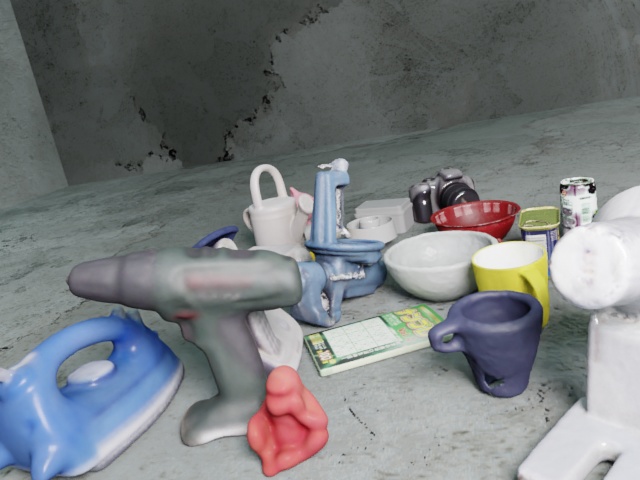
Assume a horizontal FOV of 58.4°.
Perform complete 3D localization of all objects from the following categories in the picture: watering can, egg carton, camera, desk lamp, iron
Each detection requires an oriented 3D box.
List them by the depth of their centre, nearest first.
[{"bbox_3d":[0.243,0.072,0.447,0.204,0.214,0.117,-24,21,-38],"label":"desk lamp"},{"bbox_3d":[-0.252,0.149,0.645,0.118,0.141,0.259,-3,18,25],"label":"iron"},{"bbox_3d":[-0.086,0.054,0.996,0.150,0.069,0.107,-4,17,24],"label":"egg carton"},{"bbox_3d":[-0.086,-0.058,1.152,0.172,0.194,0.101,-6,17,15],"label":"watering can"},{"bbox_3d":[0.270,-0.093,1.210,0.143,0.101,0.136,-12,16,-3],"label":"camera"}]

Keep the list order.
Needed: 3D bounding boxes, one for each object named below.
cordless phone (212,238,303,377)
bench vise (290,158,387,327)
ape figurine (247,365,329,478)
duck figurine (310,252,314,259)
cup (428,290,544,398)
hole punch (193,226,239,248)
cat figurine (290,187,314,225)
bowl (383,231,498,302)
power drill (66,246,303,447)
[{"bbox_3d":[-0.083,0.076,0.704,0.094,0.185,0.147,-10,16,3],"label":"cordless phone"},{"bbox_3d":[0.018,0.003,0.827,0.121,0.220,0.208,-3,18,27],"label":"bench vise"},{"bbox_3d":[-0.031,0.162,0.540,0.077,0.092,0.076,-4,17,23],"label":"ape figurine"},{"bbox_3d":[0.009,0.005,1.070,0.077,0.086,0.104,-14,16,-10],"label":"duck figurine"},{"bbox_3d":[0.168,0.112,0.576,0.118,0.095,0.091,-14,16,-12],"label":"cup"},{"bbox_3d":[-0.221,0.022,1.156,0.100,0.091,0.109,2,21,39],"label":"hole punch"},{"bbox_3d":[-0.050,-0.067,1.301,0.067,0.118,0.127,-19,18,-25],"label":"cat figurine"},{"bbox_3d":[0.179,0.045,0.840,0.167,0.075,0.167,-10,16,3],"label":"bowl"},{"bbox_3d":[-0.124,0.102,0.599,0.229,0.208,0.075,-12,16,-5],"label":"power drill"}]
